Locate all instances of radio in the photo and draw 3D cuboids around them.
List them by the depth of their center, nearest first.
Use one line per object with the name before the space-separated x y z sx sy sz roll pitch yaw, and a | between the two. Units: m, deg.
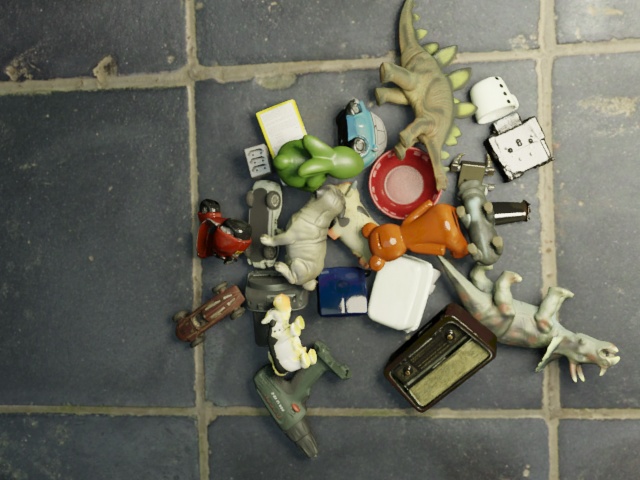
radio | 0.253 0.250 1.149 0.131 0.073 0.229 44 115 4

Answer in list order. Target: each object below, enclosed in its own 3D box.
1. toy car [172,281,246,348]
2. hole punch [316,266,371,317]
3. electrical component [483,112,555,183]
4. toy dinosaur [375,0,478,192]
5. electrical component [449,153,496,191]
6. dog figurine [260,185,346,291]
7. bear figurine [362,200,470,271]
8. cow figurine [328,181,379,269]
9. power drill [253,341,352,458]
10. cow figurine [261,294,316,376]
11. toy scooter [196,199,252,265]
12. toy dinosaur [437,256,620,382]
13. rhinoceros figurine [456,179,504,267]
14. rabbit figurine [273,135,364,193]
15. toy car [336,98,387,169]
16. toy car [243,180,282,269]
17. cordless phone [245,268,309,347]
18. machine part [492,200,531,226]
toy car | -0.257 0.172 1.228 0.202 0.053 0.089 -34 84 23
hole punch | 0.048 0.116 1.191 0.142 0.092 0.115 -3 88 -1
electrical component | 0.426 -0.205 1.167 0.115 0.058 0.134 -27 89 4
toy dinosaur | 0.220 -0.332 1.154 0.199 0.105 0.471 -12 83 -11
electrical component | 0.337 -0.150 1.186 0.102 0.045 0.078 2 120 9
dog figurine | -0.005 -0.004 1.127 0.190 0.121 0.172 -32 98 27
bear figurine | 0.197 -0.002 1.125 0.196 0.132 0.120 -23 67 23
cow figurine | 0.075 -0.046 1.192 0.195 0.085 0.127 44 94 1
power drill | -0.025 0.347 1.219 0.207 0.086 0.232 -44 84 12
cow figurine | -0.081 0.204 1.160 0.098 0.068 0.167 -22 87 18
toy scooter | -0.229 -0.001 1.214 0.184 0.075 0.135 34 109 38
toy dinosaur | 0.412 0.165 1.151 0.405 0.131 0.192 18 92 12
rhinoceros figurine | 0.334 -0.041 1.118 0.073 0.112 0.190 -20 66 24
rabbit figurine | 0.001 -0.168 1.105 0.170 0.159 0.121 3 87 26
toy car | 0.094 -0.226 1.187 0.103 0.109 0.161 1 79 -18
toy car | -0.129 -0.035 1.223 0.074 0.056 0.201 5 92 30
cordless phone | -0.096 0.159 1.227 0.147 0.089 0.184 -3 102 6
machine part | 0.392 -0.056 1.184 0.139 0.039 0.084 -9 82 8
